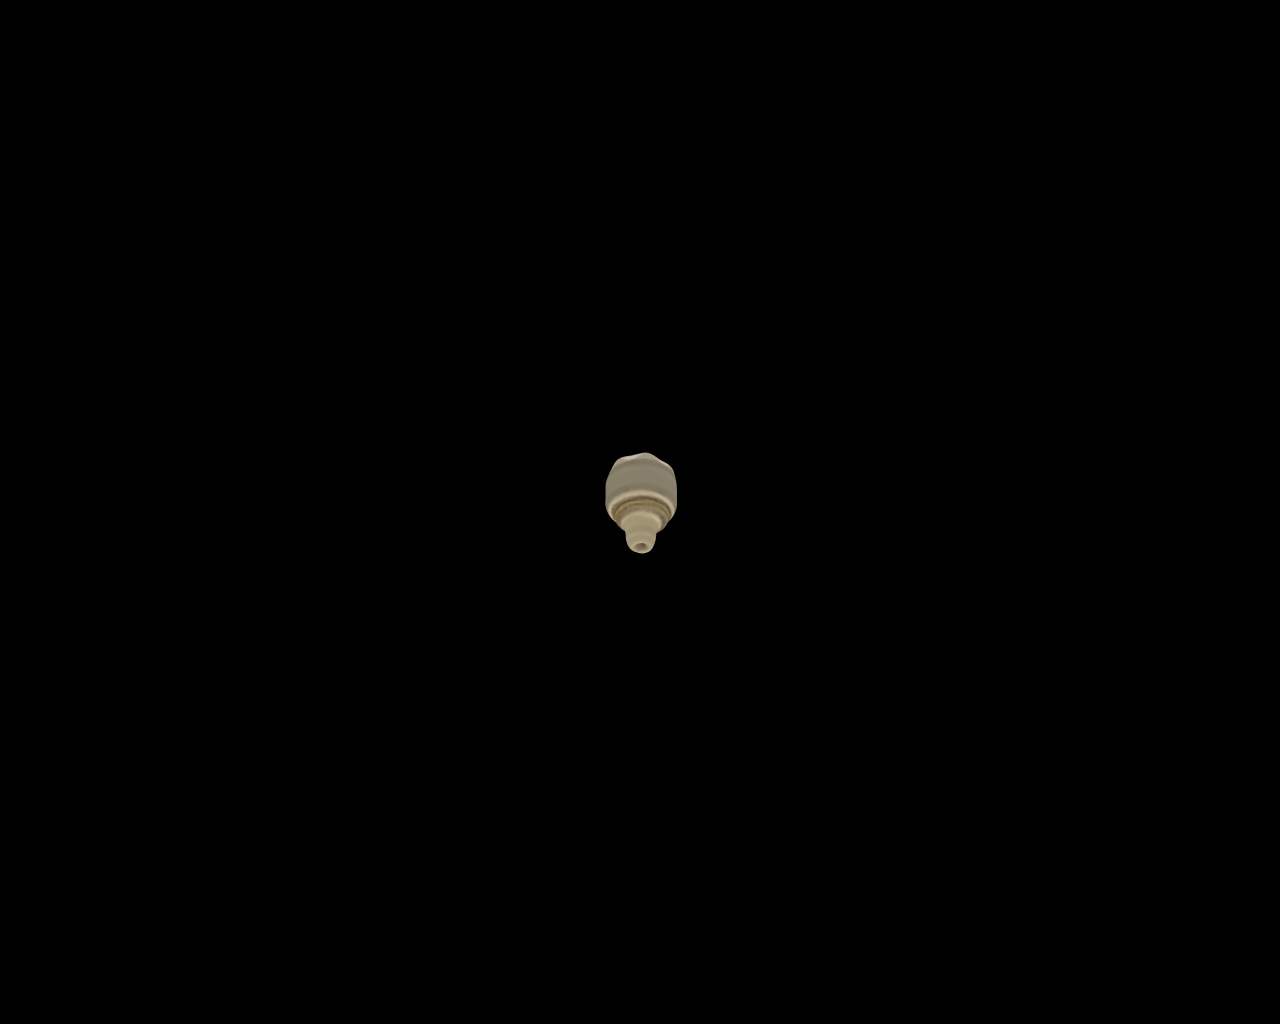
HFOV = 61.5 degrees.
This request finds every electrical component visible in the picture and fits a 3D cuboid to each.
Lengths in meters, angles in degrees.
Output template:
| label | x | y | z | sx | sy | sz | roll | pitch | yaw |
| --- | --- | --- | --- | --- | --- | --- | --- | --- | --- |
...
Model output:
| label | x | y | z | sx | sy | sz | roll | pitch | yaw |
| --- | --- | --- | --- | --- | --- | --- | --- | --- | --- |
| electrical component | 0.001 | -0.003 | 0.650 | 0.043 | 0.062 | 0.043 | 0 | -38 | 0 |
